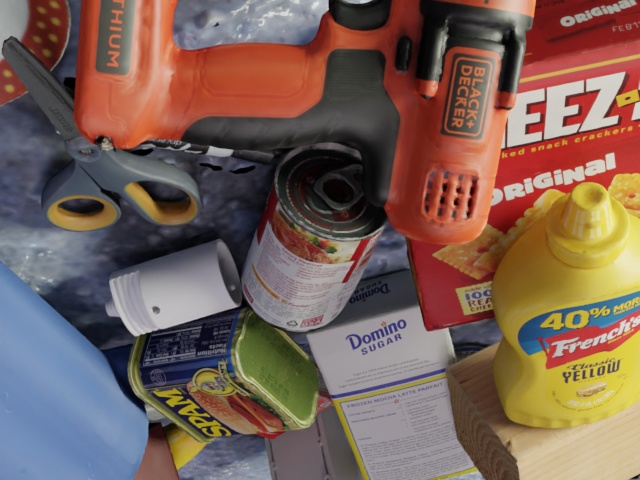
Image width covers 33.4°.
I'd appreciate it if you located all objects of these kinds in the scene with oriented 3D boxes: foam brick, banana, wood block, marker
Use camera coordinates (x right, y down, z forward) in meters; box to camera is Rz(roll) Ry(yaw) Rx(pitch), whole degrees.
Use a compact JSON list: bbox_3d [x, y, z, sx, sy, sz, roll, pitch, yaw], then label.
[{"bbox_3d":[-0.148,0.163,0.755,0.078,0.051,0.052,-11,-175,38],"label":"foam brick"},{"bbox_3d":[-0.132,0.176,0.833,0.069,0.037,0.198,-27,167,-27],"label":"banana"},{"bbox_3d":[0.198,0.095,0.713,0.206,0.091,0.090,-25,135,-10],"label":"wood block"},{"bbox_3d":[-0.077,-0.056,0.563,0.121,0.020,0.020,7,141,-23],"label":"marker"}]

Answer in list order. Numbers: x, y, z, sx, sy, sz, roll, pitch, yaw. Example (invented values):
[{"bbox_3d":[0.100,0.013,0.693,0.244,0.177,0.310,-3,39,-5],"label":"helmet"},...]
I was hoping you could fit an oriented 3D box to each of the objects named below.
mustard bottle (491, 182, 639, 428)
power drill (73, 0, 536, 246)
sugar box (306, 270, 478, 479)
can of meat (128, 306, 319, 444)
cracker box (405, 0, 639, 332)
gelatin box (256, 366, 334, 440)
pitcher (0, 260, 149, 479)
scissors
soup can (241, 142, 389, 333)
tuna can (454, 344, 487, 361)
[{"bbox_3d":[0.142,0.034,0.582,0.096,0.058,0.191,-12,142,2],"label":"mustard bottle"},{"bbox_3d":[-0.003,-0.096,0.448,0.187,0.057,0.184,7,100,-4],"label":"power drill"},{"bbox_3d":[0.055,0.103,0.757,0.093,0.048,0.176,-14,125,6],"label":"sugar box"},{"bbox_3d":[-0.059,0.088,0.694,0.084,0.057,0.102,-11,140,29],"label":"can of meat"},{"bbox_3d":[0.122,-0.044,0.584,0.164,0.072,0.213,-12,144,2],"label":"cracker box"},{"bbox_3d":[-0.043,0.115,0.797,0.073,0.030,0.089,-35,137,31],"label":"gelatin box"},{"bbox_3d":[-0.216,0.081,0.619,0.145,0.149,0.242,-6,143,18],"label":"pitcher"},{"bbox_3d":[-0.130,-0.041,0.539,0.096,0.016,0.201,-15,157,19],"label":"scissors"},{"bbox_3d":[-0.004,0.001,0.616,0.068,0.068,0.102,2,145,-16],"label":"soup can"},{"bbox_3d":[0.108,0.118,0.835,0.086,0.034,0.086,-7,144,-5],"label":"tuna can"}]
